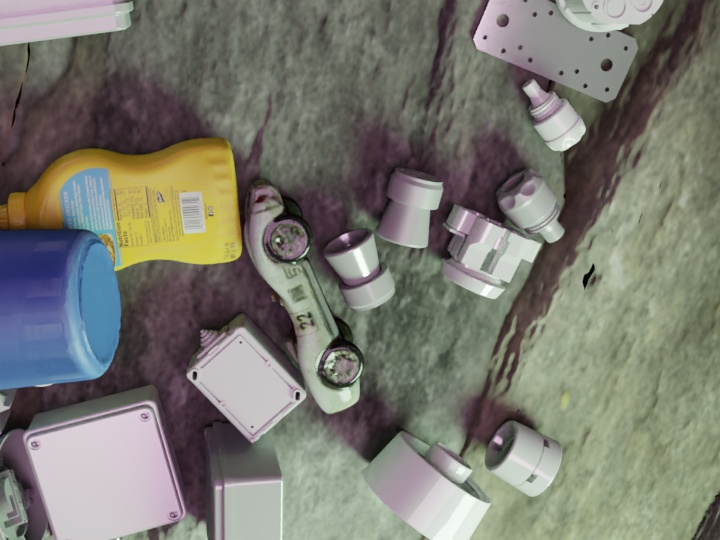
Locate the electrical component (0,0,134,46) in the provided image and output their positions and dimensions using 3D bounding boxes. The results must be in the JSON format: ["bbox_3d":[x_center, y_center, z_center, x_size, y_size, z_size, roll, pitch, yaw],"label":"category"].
[{"bbox_3d":[-0.222,-0.194,0.765,0.113,0.078,0.057,-9,106,-7],"label":"electrical component"}]

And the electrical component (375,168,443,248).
[{"bbox_3d":[0.041,-0.051,0.874,0.045,0.045,0.055,12,105,-13],"label":"electrical component"}]

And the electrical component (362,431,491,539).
[{"bbox_3d":[0.063,0.183,0.924,0.108,0.108,0.060,36,93,-18],"label":"electrical component"}]

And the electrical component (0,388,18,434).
[{"bbox_3d":[-0.317,0.095,0.863,0.064,0.042,0.081,-22,109,-1],"label":"electrical component"}]

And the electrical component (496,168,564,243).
[{"bbox_3d":[0.145,-0.050,0.893,0.043,0.043,0.062,-41,111,5],"label":"electrical component"}]

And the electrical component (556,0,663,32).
[{"bbox_3d":[0.195,-0.226,0.837,0.080,0.051,0.080,-3,104,-11],"label":"electrical component"}]

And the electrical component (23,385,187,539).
[{"bbox_3d":[-0.209,0.163,0.892,0.109,0.056,0.108,-14,104,-5],"label":"electrical component"}]

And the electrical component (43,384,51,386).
[{"bbox_3d":[-0.252,0.063,0.856,0.048,0.055,0.066,-19,110,-3],"label":"electrical component"}]

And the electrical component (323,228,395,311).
[{"bbox_3d":[0.000,0.000,0.884,0.045,0.045,0.055,-25,110,-1],"label":"electrical component"}]

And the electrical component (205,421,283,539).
[{"bbox_3d":[-0.097,0.196,0.898,0.056,0.108,0.108,-2,108,-12],"label":"electrical component"}]

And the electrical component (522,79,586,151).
[{"bbox_3d":[0.154,-0.128,0.873,0.035,0.035,0.061,-39,107,4],"label":"electrical component"}]

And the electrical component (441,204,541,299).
[{"bbox_3d":[0.102,-0.013,0.890,0.078,0.058,0.057,23,100,-16],"label":"electrical component"}]

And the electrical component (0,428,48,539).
[{"bbox_3d":[-0.290,0.186,0.870,0.064,0.099,0.099,-22,110,5],"label":"electrical component"}]

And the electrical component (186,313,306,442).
[{"bbox_3d":[-0.097,0.082,0.889,0.062,0.061,0.096,-41,101,5],"label":"electrical component"}]

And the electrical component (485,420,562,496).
[{"bbox_3d":[0.144,0.166,0.958,0.047,0.055,0.055,30,101,-13],"label":"electrical component"}]
